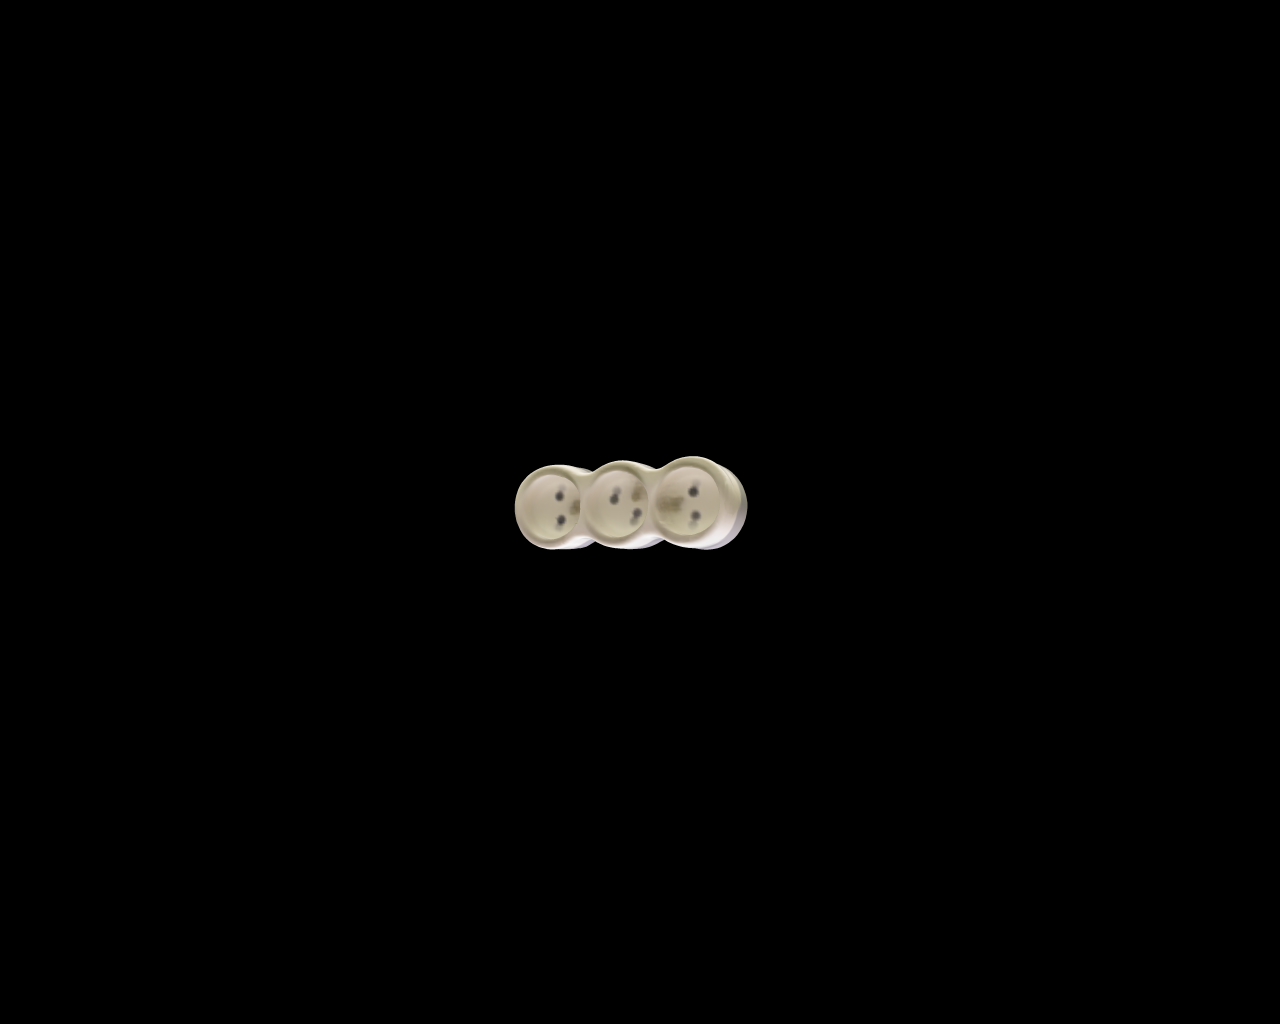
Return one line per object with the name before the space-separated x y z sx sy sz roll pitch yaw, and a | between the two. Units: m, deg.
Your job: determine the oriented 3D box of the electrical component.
electrical component | 0.001 -0.003 0.650 0.138 0.052 0.074 -1 -3 23
